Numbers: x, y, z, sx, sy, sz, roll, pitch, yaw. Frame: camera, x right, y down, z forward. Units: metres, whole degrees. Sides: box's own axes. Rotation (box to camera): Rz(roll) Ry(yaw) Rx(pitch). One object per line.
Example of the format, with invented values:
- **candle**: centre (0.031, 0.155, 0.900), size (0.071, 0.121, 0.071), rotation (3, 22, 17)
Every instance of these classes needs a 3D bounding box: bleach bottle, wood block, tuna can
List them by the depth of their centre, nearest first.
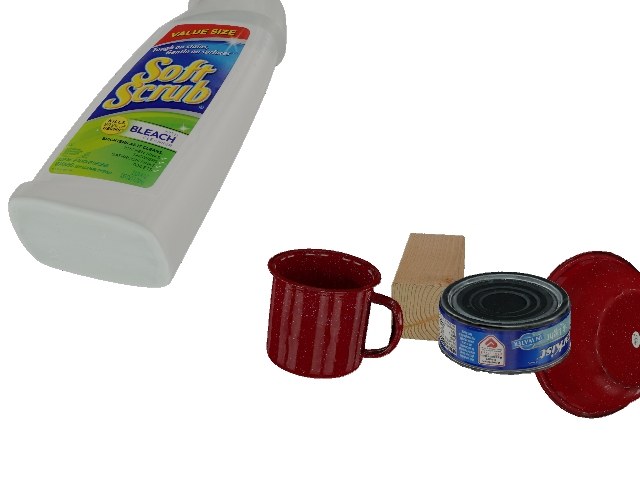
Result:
- **bleach bottle**: centre (-0.091, -0.089, 0.672), size (0.103, 0.250, 0.068), rotation (11, -37, 15)
- **tuna can**: centre (0.119, 0.052, 0.693), size (0.086, 0.034, 0.086), rotation (-3, 22, 1)
- **wood block**: centre (0.167, 0.067, 1.629), size (0.091, 0.090, 0.206), rotation (4, 22, 11)

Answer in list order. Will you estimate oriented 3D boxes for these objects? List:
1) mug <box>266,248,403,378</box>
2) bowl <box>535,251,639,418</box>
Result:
- **mug**: centre (0.011, 0.063, 0.875), size (0.117, 0.081, 0.093), rotation (11, 20, 12)
- **bowl**: centre (0.277, 0.091, 1.004), size (0.161, 0.162, 0.055), rotation (0, 0, -27)
